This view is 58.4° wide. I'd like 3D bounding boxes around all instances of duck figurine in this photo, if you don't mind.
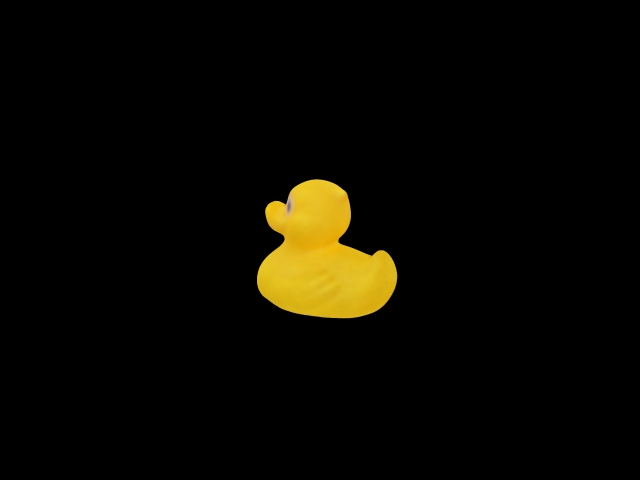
[{"bbox_3d":[0.004,0.001,0.400,0.104,0.086,0.078,11,23,27],"label":"duck figurine"}]
